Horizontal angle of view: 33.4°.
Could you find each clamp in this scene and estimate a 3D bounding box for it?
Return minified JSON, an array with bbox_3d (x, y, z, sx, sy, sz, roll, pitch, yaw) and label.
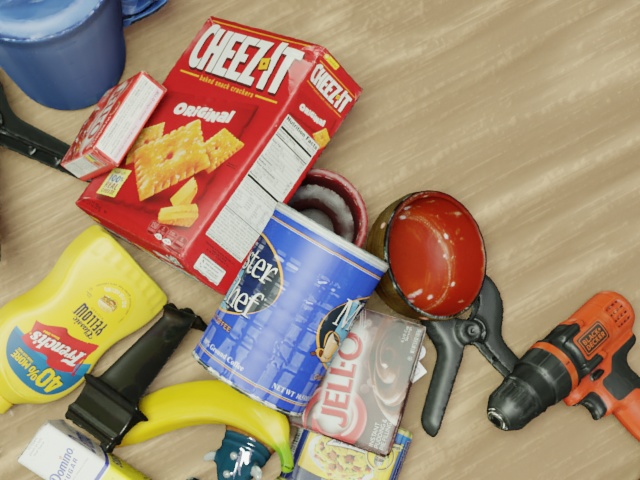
[{"bbox_3d":[-0.288,-0.086,0.887,0.210,0.036,0.164,51,39,-19],"label":"clamp"},{"bbox_3d":[0.144,0.089,0.969,0.120,0.039,0.171,0,80,-17],"label":"clamp"}]

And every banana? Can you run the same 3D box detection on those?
[{"bbox_3d":[-0.100,0.150,0.901,0.198,0.037,0.069,-1,51,33],"label":"banana"}]

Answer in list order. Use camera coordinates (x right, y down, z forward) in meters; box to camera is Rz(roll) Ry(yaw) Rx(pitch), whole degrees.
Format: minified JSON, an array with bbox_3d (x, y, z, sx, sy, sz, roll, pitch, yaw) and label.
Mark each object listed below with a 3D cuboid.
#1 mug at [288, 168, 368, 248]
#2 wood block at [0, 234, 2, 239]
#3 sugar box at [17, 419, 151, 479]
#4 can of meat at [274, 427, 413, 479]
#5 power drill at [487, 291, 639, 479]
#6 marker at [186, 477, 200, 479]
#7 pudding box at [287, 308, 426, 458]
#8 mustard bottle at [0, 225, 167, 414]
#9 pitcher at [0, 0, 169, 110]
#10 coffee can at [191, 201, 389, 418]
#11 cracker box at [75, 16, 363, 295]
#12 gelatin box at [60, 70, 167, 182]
[{"bbox_3d":[-0.006,0.001,0.946,0.093,0.081,0.117,-11,83,-6],"label":"mug"},{"bbox_3d":[-0.363,-0.083,0.915,0.091,0.090,0.206,-21,83,10],"label":"wood block"},{"bbox_3d":[-0.163,0.215,0.897,0.176,0.093,0.048,36,80,1],"label":"sugar box"},{"bbox_3d":[0.022,0.192,0.934,0.102,0.057,0.084,22,78,-2],"label":"can of meat"},{"bbox_3d":[0.252,0.160,0.936,0.184,0.057,0.187,-36,89,-28],"label":"power drill"},{"bbox_3d":[-0.107,0.209,0.887,0.020,0.121,0.020,1,80,-5],"label":"marker"},{"bbox_3d":[0.032,0.115,0.896,0.090,0.039,0.113,16,78,12],"label":"pudding box"},{"bbox_3d":[-0.230,0.083,0.919,0.191,0.058,0.096,-43,124,-8],"label":"mustard bottle"},{"bbox_3d":[-0.212,-0.190,0.876,0.149,0.243,0.145,31,80,0],"label":"pitcher"},{"bbox_3d":[-0.024,0.055,0.849,0.103,0.103,0.140,30,91,0],"label":"coffee can"},{"bbox_3d":[-0.090,-0.080,0.914,0.164,0.072,0.213,25,78,43],"label":"cracker box"},{"bbox_3d":[-0.179,-0.098,0.918,0.030,0.073,0.089,38,63,-25],"label":"gelatin box"}]
